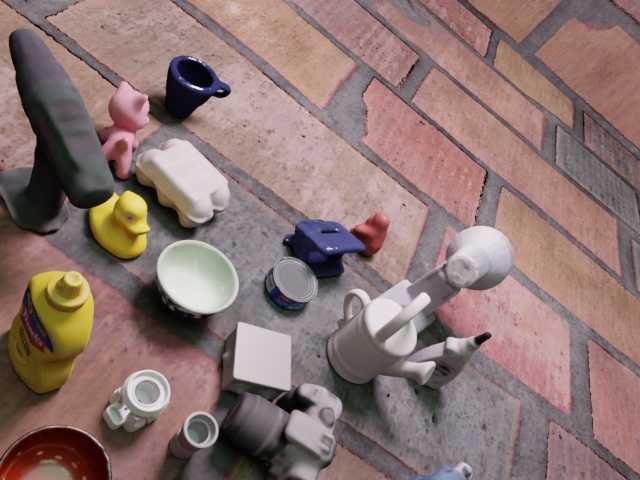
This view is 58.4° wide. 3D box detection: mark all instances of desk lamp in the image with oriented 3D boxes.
[{"bbox_3d":[0.232,0.076,1.038,0.204,0.213,0.118,-26,75,-47],"label":"desk lamp"}]

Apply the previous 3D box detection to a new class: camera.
[{"bbox_3d":[-0.049,0.245,0.760,0.137,0.100,0.143,35,42,-10],"label":"camera"}]

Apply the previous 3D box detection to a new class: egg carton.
[{"bbox_3d":[-0.219,-0.093,0.924,0.150,0.069,0.107,44,41,0],"label":"egg carton"}]

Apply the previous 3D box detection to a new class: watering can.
[{"bbox_3d":[0.108,0.147,0.895,0.173,0.193,0.101,38,41,-7],"label":"watering can"}]

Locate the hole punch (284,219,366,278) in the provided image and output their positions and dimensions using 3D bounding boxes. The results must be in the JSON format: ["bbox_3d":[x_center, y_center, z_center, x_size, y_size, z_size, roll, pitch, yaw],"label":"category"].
[{"bbox_3d":[0.009,0.004,1.011,0.109,0.091,0.101,-4,60,-40],"label":"hole punch"}]

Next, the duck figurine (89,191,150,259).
[{"bbox_3d":[-0.279,-0.036,0.817,0.078,0.086,0.104,-23,73,-47],"label":"duck figurine"}]

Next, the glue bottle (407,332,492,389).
[{"bbox_3d":[0.223,0.195,0.964,0.078,0.172,0.037,29,43,-17],"label":"glue bottle"}]

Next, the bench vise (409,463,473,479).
[{"bbox_3d":[0.154,0.347,0.748,0.121,0.219,0.208,41,41,-3],"label":"bench vise"}]

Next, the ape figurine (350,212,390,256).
[{"bbox_3d":[0.103,-0.019,1.105,0.078,0.092,0.076,13,50,-30],"label":"ape figurine"}]

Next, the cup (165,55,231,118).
[{"bbox_3d":[-0.229,-0.266,1.038,0.118,0.094,0.091,12,50,-31],"label":"cup"}]

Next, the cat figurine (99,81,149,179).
[{"bbox_3d":[-0.302,-0.180,0.891,0.067,0.117,0.127,18,47,-26],"label":"cat figurine"}]

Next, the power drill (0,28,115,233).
[{"bbox_3d":[-0.350,-0.116,0.732,0.076,0.208,0.229,-23,73,-47],"label":"power drill"}]
